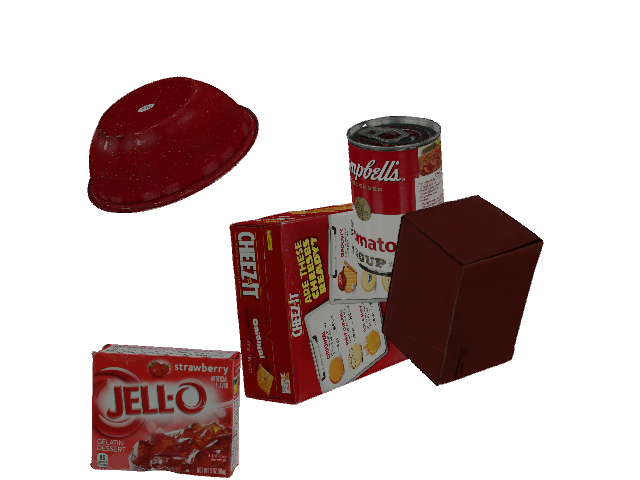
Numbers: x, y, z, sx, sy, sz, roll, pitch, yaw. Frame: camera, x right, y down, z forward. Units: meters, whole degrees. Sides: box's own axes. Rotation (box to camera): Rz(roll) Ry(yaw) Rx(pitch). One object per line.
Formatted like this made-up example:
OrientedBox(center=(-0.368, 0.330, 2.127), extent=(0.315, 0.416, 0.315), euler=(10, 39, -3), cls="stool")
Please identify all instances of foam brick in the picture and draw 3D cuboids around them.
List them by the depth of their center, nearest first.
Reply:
OrientedBox(center=(0.070, 0.025, 0.544), extent=(0.052, 0.078, 0.051), euler=(-14, 39, -30), cls="foam brick")

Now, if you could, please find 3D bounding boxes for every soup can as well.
OrientedBox(center=(0.056, -0.033, 0.783), extent=(0.068, 0.102, 0.068), euler=(-4, 24, 2), cls="soup can")

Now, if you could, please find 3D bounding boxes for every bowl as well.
OrientedBox(center=(-0.137, -0.093, 0.912), extent=(0.162, 0.055, 0.162), euler=(-17, 33, 11), cls="bowl")

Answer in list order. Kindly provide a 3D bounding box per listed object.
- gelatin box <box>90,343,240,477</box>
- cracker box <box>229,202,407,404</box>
OrientedBox(center=(-0.094, 0.103, 0.650), extent=(0.089, 0.073, 0.030), euler=(3, 5, 7), cls="gelatin box")
OrientedBox(center=(0.009, 0.051, 1.028), extent=(0.072, 0.164, 0.213), euler=(-1, 7, 37), cls="cracker box")
